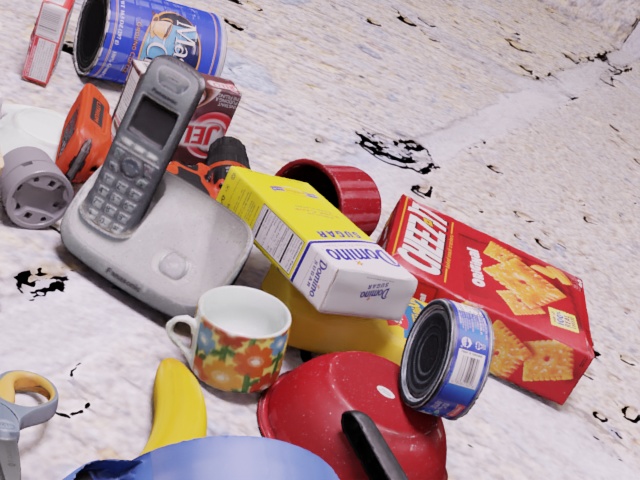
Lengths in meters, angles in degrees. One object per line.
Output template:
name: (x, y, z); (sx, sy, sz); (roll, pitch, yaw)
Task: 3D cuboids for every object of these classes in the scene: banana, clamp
banana: (-0.110, 0.136, 0.691); (0.069, 0.037, 0.197); (30, 27, 4)
clamp: (0.061, 0.192, 0.714); (0.171, 0.039, 0.120); (28, 59, -6)

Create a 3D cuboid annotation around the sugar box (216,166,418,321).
sugar box: (-0.006, 0.001, 0.887); (0.093, 0.048, 0.176); (9, 21, -41)

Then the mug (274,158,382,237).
mug: (-0.003, -0.033, 1.049); (0.117, 0.093, 0.081); (1, 3, 36)

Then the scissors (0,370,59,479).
scissors: (-0.201, 0.106, 0.614); (0.096, 0.016, 0.202); (12, 7, -5)

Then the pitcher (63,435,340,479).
pitcher: (-0.049, 0.216, 0.477); (0.149, 0.145, 0.243); (-2, 43, -6)

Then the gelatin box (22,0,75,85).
gelatin box: (-0.279, -0.214, 1.100); (0.030, 0.089, 0.073); (18, 28, -13)

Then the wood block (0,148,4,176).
wood block: (-0.251, 0.014, 0.588); (0.090, 0.206, 0.090); (10, 31, -30)

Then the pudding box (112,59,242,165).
pudding box: (-0.146, -0.125, 1.064); (0.113, 0.090, 0.039); (10, 30, -30)

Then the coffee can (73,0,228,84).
coffee can: (-0.187, -0.216, 1.174); (0.140, 0.103, 0.103); (10, 31, -31)

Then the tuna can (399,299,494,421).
tuna can: (0.091, 0.087, 0.782); (0.033, 0.086, 0.086); (18, 28, -17)

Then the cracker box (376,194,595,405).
cracker box: (0.155, 0.052, 1.044); (0.213, 0.072, 0.164); (26, 26, -2)

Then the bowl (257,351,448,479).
bowl: (0.037, 0.135, 0.808); (0.162, 0.055, 0.162); (22, 27, -12)

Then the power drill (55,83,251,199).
power drill: (-0.144, -0.072, 0.984); (0.187, 0.057, 0.184); (24, 28, -20)

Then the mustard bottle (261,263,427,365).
mustard bottle: (0.046, 0.073, 0.921); (0.191, 0.058, 0.096); (18, 22, -19)
